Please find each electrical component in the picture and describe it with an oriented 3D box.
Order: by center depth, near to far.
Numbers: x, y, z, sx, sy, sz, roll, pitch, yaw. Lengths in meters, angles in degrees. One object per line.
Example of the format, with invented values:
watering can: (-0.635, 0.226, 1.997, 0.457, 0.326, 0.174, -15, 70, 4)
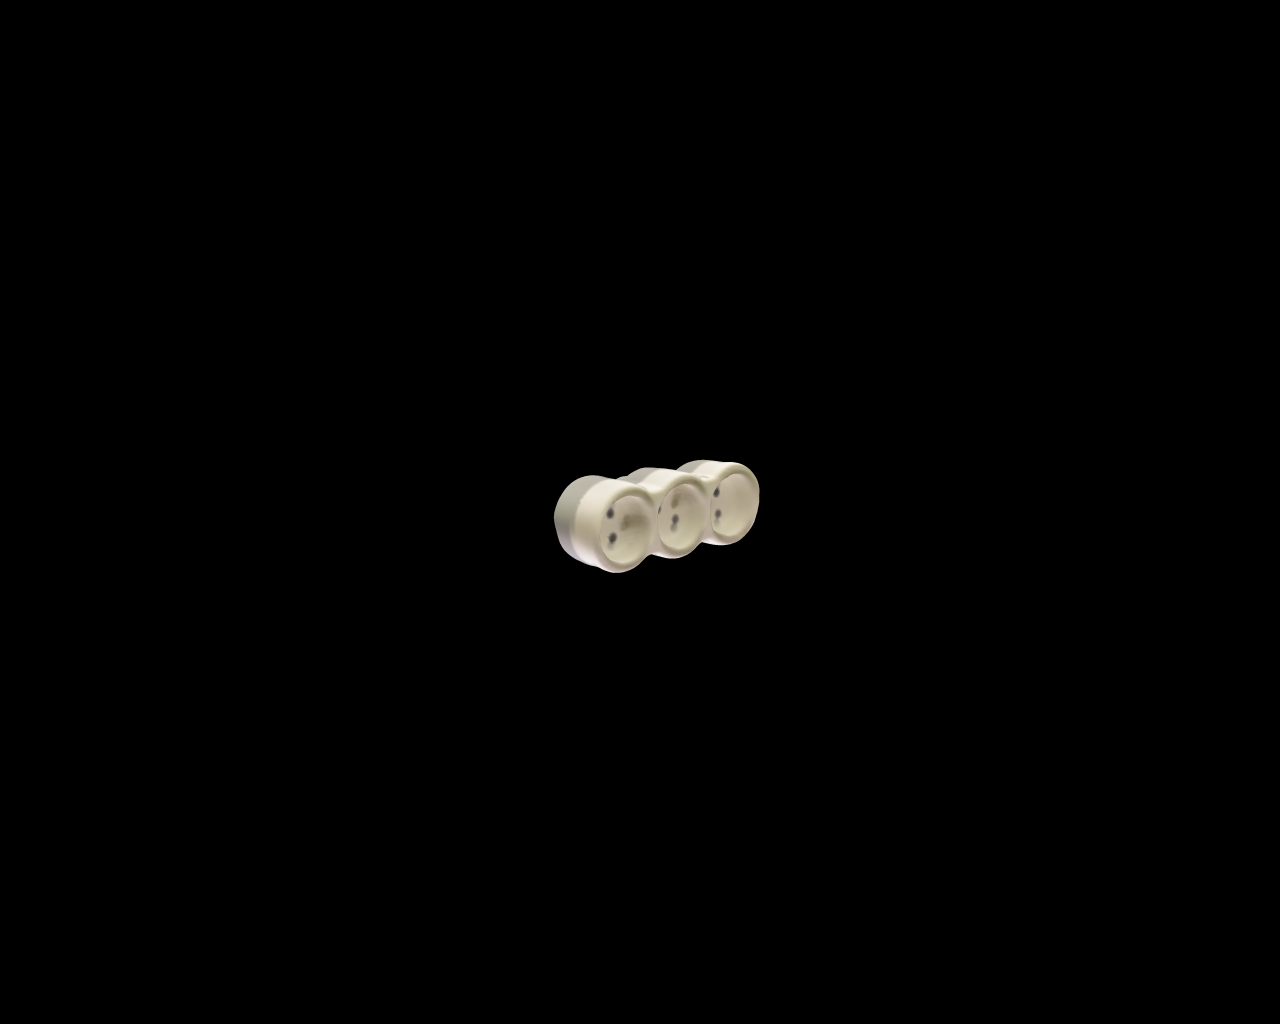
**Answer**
electrical component: (0.001, -0.003, 0.650, 0.138, 0.052, 0.074, -11, 17, -42)
